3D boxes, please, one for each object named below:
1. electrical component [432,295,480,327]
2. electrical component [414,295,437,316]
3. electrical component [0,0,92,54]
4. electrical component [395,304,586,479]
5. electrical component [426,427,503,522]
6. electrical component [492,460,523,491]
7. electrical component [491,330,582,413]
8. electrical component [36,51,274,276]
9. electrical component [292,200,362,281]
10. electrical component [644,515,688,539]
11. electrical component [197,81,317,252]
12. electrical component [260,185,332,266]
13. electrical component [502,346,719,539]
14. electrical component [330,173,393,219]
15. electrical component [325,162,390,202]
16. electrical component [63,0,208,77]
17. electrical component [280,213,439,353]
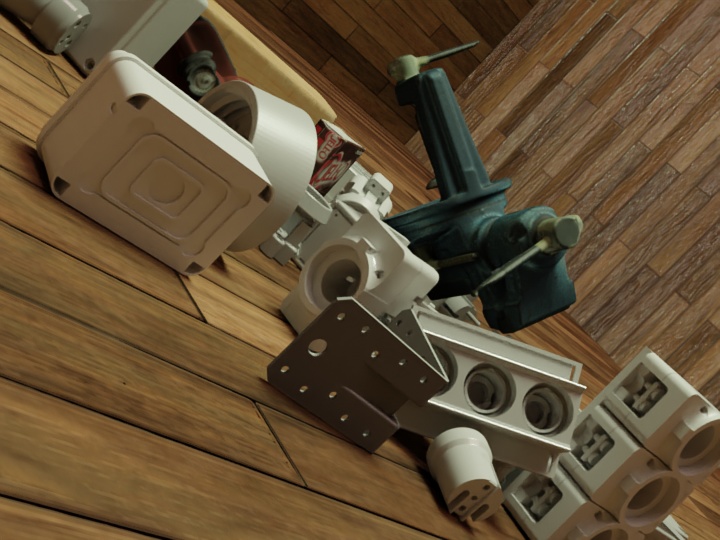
[{"bbox_3d":[0.092,0.038,1.087,0.047,0.065,0.076,32,15,-52],"label":"electrical component"},{"bbox_3d":[0.048,0.019,1.039,0.076,0.047,0.083,39,11,-22],"label":"electrical component"},{"bbox_3d":[-0.237,-0.197,0.811,0.055,0.045,0.045,43,9,-4],"label":"electrical component"},{"bbox_3d":[0.077,0.082,0.712,0.121,0.078,0.063,20,-15,-8],"label":"electrical component"},{"bbox_3d":[0.065,0.126,0.660,0.040,0.040,0.046,39,16,-27],"label":"electrical component"},{"bbox_3d":[0.091,0.110,0.789,0.089,0.055,0.050,48,10,27],"label":"electrical component"},{"bbox_3d":[0.120,0.109,0.854,0.121,0.063,0.078,49,-30,30],"label":"electrical component"},{"bbox_3d":[-0.115,-0.059,0.606,0.113,0.078,0.057,36,15,-40],"label":"electrical component"},{"bbox_3d":[0.000,0.000,0.879,0.096,0.061,0.061,48,10,26],"label":"electrical component"},{"bbox_3d":[0.201,0.191,0.890,0.109,0.056,0.108,35,12,-41],"label":"electrical component"},{"bbox_3d":[-0.087,-0.073,0.708,0.060,0.108,0.108,28,17,-39],"label":"electrical component"},{"bbox_3d":[-0.055,-0.041,0.845,0.048,0.055,0.066,41,10,-15],"label":"electrical component"},{"bbox_3d":[0.186,0.141,0.754,0.089,0.150,0.061,36,11,-41],"label":"electrical component"},{"bbox_3d":[-0.004,-0.059,1.113,0.058,0.078,0.057,42,28,-7],"label":"electrical component"},{"bbox_3d":[-0.020,-0.099,1.261,0.109,0.056,0.108,42,9,-9],"label":"electrical component"},{"bbox_3d":[-0.199,-0.216,0.866,0.108,0.108,0.056,46,7,19],"label":"electrical component"},{"bbox_3d":[-0.003,0.013,0.717,0.056,0.089,0.050,32,15,-52],"label":"electrical component"}]
